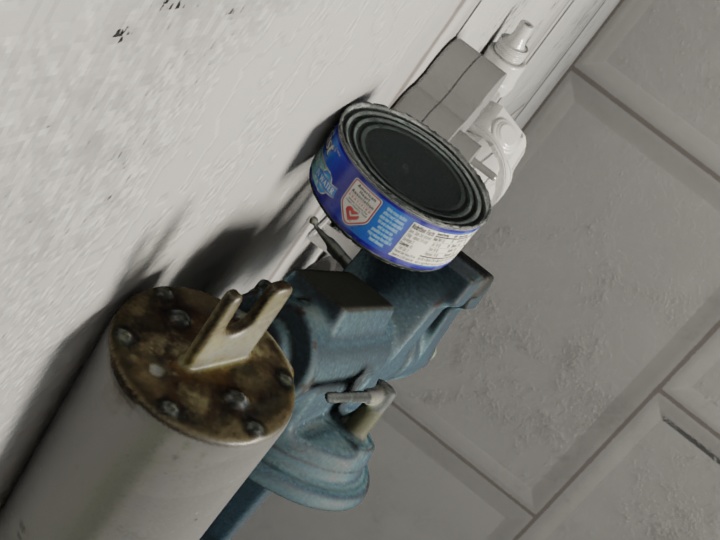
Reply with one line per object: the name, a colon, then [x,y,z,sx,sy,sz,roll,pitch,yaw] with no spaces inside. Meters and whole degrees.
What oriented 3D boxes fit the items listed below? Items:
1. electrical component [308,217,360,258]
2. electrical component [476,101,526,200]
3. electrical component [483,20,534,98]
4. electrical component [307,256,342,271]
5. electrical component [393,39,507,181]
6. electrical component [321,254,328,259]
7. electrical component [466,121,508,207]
electrical component: [0.008,-0.040,0.707,0.081,0.042,0.063,-49,172,-40]
electrical component: [0.092,-0.097,0.879,0.051,0.080,0.080,-55,179,-34]
electrical component: [0.114,-0.165,0.830,0.061,0.035,0.035,-58,173,37]
electrical component: [-0.018,0.028,0.756,0.089,0.056,0.050,-22,-149,45]
electrical component: [0.049,-0.071,0.653,0.138,0.074,0.052,-50,176,-22]
electrical component: [0.000,0.000,0.866,0.077,0.043,0.079,-49,157,-35]
electrical component: [0.068,-0.073,0.821,0.051,0.080,0.080,-39,168,-48]
